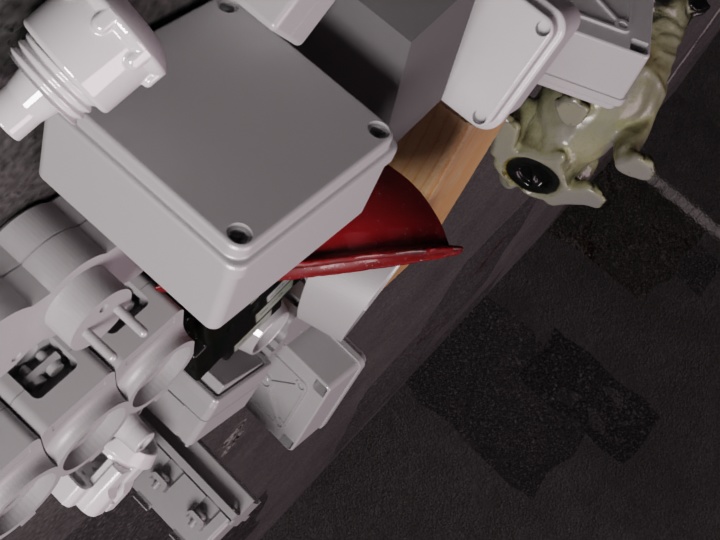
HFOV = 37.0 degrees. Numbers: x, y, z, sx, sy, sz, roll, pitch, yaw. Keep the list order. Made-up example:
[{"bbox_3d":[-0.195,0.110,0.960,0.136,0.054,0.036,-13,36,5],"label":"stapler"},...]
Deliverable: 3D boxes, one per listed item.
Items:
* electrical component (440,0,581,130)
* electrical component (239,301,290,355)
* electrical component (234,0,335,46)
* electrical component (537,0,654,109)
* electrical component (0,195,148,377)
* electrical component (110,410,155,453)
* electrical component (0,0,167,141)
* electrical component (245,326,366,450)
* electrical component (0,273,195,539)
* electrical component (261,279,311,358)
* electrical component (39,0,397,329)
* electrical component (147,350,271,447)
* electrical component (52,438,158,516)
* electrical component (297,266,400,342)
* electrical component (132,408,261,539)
[{"bbox_3d":[0.055,-0.141,0.597,0.078,0.113,0.057,-55,171,29],"label":"electrical component"},{"bbox_3d":[-0.086,0.029,0.790,0.066,0.055,0.048,-46,169,-19],"label":"electrical component"},{"bbox_3d":[-0.032,-0.136,0.431,0.065,0.047,0.077,-51,170,10],"label":"electrical component"},{"bbox_3d":[0.149,-0.182,0.767,0.056,0.109,0.108,113,-6,-51],"label":"electrical component"},{"bbox_3d":[-0.129,0.011,0.486,0.138,0.074,0.052,-42,168,-36],"label":"electrical component"},{"bbox_3d":[-0.159,0.090,0.685,0.043,0.062,0.043,-47,170,-11],"label":"electrical component"},{"bbox_3d":[-0.103,-0.072,0.380,0.062,0.048,0.048,-41,170,-2],"label":"electrical component"},{"bbox_3d":[-0.064,0.081,0.929,0.056,0.109,0.108,-36,164,-42],"label":"electrical component"},{"bbox_3d":[-0.166,0.072,0.587,0.150,0.062,0.089,-44,169,-26],"label":"electrical component"},{"bbox_3d":[-0.060,0.019,0.863,0.089,0.056,0.050,-37,164,-51],"label":"electrical component"},{"bbox_3d":[-0.060,-0.049,0.458,0.109,0.109,0.056,-41,167,-38],"label":"electrical component"},{"bbox_3d":[-0.116,0.079,0.831,0.061,0.062,0.096,-55,168,31],"label":"electrical component"},{"bbox_3d":[-0.182,0.134,0.768,0.057,0.058,0.078,-47,170,6],"label":"electrical component"},{"bbox_3d":[0.000,0.000,0.722,0.099,0.064,0.099,23,90,-86],"label":"electrical component"},{"bbox_3d":[-0.144,0.159,0.836,0.063,0.121,0.078,-45,170,-9],"label":"electrical component"}]
